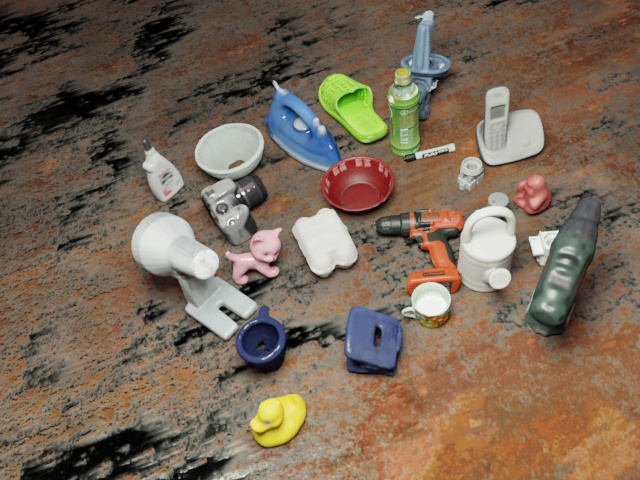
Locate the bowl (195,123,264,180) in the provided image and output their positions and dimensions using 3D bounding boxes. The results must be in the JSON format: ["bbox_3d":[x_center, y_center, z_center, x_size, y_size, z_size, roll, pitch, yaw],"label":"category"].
[{"bbox_3d":[-0.209,-0.199,1.374,0.167,0.075,0.167,-5,54,7],"label":"bowl"}]

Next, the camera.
[{"bbox_3d":[-0.181,-0.086,1.270,0.137,0.101,0.142,-32,55,-13],"label":"camera"}]

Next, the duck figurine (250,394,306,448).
[{"bbox_3d":[-0.075,0.298,0.979,0.105,0.086,0.077,-36,56,-16],"label":"duck figurine"}]

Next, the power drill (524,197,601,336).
[{"bbox_3d":[0.416,0.066,0.988,0.075,0.209,0.230,20,60,23],"label":"power drill"}]

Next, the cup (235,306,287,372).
[{"bbox_3d":[-0.100,0.190,1.057,0.091,0.095,0.117,-5,53,7],"label":"cup"}]

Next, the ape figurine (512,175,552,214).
[{"bbox_3d":[0.440,-0.100,1.178,0.076,0.092,0.078,4,55,13],"label":"ape figurine"}]

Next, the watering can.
[{"bbox_3d":[0.312,0.012,1.055,0.101,0.194,0.172,-25,54,-8],"label":"watering can"}]

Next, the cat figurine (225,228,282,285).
[{"bbox_3d":[-0.130,0.024,1.170,0.128,0.118,0.067,-15,53,-1],"label":"cat figurine"}]

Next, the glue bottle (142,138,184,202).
[{"bbox_3d":[-0.373,-0.168,1.318,0.037,0.173,0.078,26,62,26],"label":"glue bottle"}]

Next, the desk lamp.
[{"bbox_3d":[-0.241,0.061,1.102,0.202,0.214,0.118,29,64,27],"label":"desk lamp"}]

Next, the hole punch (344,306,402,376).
[{"bbox_3d":[0.097,0.180,1.033,0.101,0.091,0.108,2,55,12],"label":"hole punch"}]

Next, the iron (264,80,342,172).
[{"bbox_3d":[-0.033,-0.271,1.355,0.119,0.142,0.257,-36,56,-16],"label":"iron"}]

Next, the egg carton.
[{"bbox_3d":[0.011,0.004,1.190,0.107,0.069,0.150,-24,54,-8],"label":"egg carton"}]

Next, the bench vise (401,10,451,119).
[{"bbox_3d":[0.251,-0.410,1.358,0.121,0.220,0.207,-1,54,10],"label":"bench vise"}]

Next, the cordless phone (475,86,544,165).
[{"bbox_3d":[0.415,-0.259,1.241,0.147,0.185,0.094,-16,53,-2],"label":"cordless phone"}]
